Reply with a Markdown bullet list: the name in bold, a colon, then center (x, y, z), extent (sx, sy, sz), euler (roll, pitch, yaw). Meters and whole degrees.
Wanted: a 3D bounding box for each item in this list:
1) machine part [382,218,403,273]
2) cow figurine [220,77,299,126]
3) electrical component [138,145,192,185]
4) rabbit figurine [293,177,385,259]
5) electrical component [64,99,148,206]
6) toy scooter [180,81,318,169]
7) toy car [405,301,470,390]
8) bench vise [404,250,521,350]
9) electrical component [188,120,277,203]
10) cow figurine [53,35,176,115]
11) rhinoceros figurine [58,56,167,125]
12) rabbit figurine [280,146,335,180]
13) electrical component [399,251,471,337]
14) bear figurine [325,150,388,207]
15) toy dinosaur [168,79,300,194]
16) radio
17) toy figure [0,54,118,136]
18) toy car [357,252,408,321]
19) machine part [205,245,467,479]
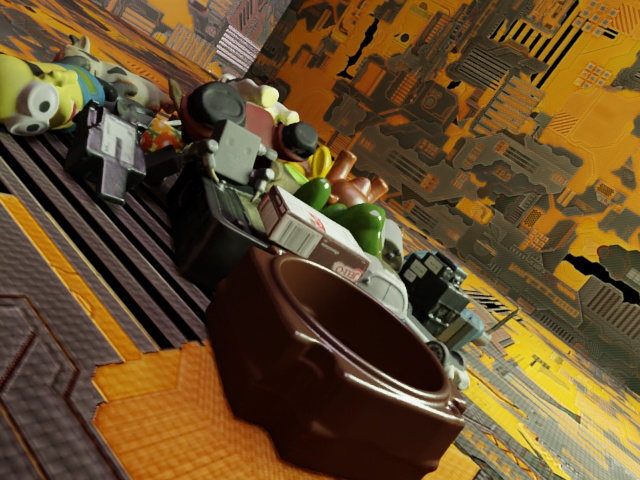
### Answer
- **machine part**: center (0.102, 0.014, 0.909), extent (0.079, 0.079, 0.243), euler (35, 14, -1)
- **cow figurine**: center (-0.084, -0.180, 0.811), extent (0.098, 0.068, 0.167), euler (34, -1, 30)
- **electrical component**: center (-0.191, -0.092, 0.644), extent (0.063, 0.094, 0.021), euler (-121, -173, -61)
- **rabbit figurine**: center (-0.001, -0.002, 0.728), extent (0.170, 0.121, 0.159), euler (5, -26, 11)
- **electrical component**: center (-0.227, -0.083, 0.575), extent (0.074, 0.048, 0.119), euler (21, 51, -45)
- **toy scooter**: center (-0.106, -0.129, 0.699), extent (0.184, 0.075, 0.135), euler (16, -24, -30)
- **toy car**: center (0.125, 0.130, 0.734), extent (0.073, 0.056, 0.202), euler (33, 11, -48)
- **bench vise**: center (0.222, 0.091, 0.990), extent (0.224, 0.128, 0.241), euler (26, 23, -2)
- **electrical component**: center (-0.094, -0.090, 0.604), extent (0.102, 0.078, 0.045), euler (32, -14, -38)
- **cow figurine**: center (-0.341, -0.254, 0.869), extent (0.127, 0.085, 0.195), euler (44, 15, 22)
- **rhinoceros figurine**: center (-0.295, -0.187, 0.758), extent (0.190, 0.073, 0.112), euler (32, 10, -17)
- **rabbit figurine**: center (-0.028, -0.133, 1.188), extent (0.121, 0.162, 0.173), euler (40, 21, -51)
- **electrical component**: center (0.163, 0.084, 0.828), extent (0.058, 0.134, 0.115), euler (31, 13, -32)
- **bear figurine**: center (0.053, -0.081, 0.912), extent (0.120, 0.132, 0.196), euler (40, -2, -5)
- **toy dinosaur**: center (-0.087, -0.087, 0.873), extent (0.471, 0.105, 0.198), euler (49, 10, 6)
- **radio**: center (-0.099, -0.014, 0.619), extent (0.131, 0.073, 0.230), euler (30, 12, -29)
- **toy figure**: center (-0.308, -0.162, 0.606), extent (0.089, 0.082, 0.180), euler (17, 18, 4)
- **toy car**: center (0.050, 0.070, 0.645), extent (0.161, 0.103, 0.109), euler (29, 14, -21)
- **machine part**: center (0.014, 0.099, 0.461), extent (0.201, 0.087, 0.201), euler (27, 14, -30)
